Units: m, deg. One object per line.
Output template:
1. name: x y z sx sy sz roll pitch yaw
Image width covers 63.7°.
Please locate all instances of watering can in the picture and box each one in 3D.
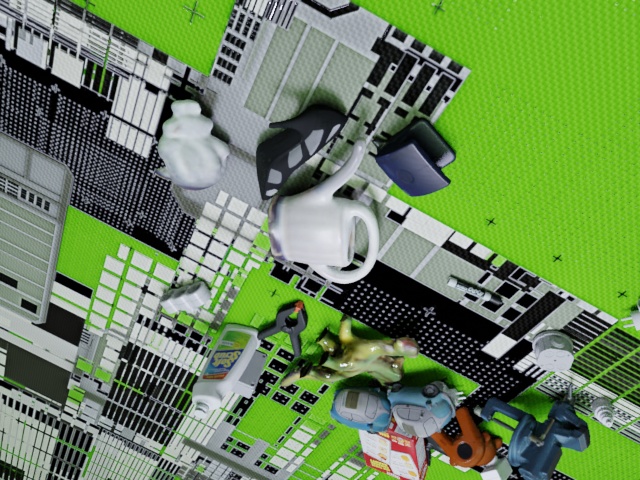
1. watering can: 0.003 -0.050 1.000 0.224 0.106 0.339 4 128 13

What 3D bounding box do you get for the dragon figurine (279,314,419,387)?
1. dragon figurine: 0.088 0.312 1.246 0.241 0.125 0.402 27 137 -15

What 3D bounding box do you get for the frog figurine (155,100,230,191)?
1. frog figurine: -0.236 -0.180 0.978 0.137 0.125 0.156 3 123 -27
